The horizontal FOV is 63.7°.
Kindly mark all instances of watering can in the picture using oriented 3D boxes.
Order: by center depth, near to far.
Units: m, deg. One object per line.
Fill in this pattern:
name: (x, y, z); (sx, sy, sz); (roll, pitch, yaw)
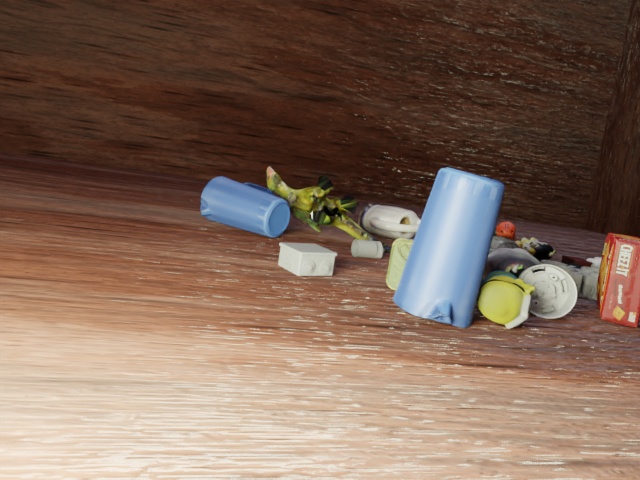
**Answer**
watering can: (0.274, -0.059, 1.733); (0.225, 0.103, 0.349); (15, 12, 38)

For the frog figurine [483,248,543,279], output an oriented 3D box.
frog figurine: (0.387, 0.060, 1.095); (0.137, 0.121, 0.162); (-11, 21, -1)

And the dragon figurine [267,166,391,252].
dragon figurine: (0.005, -0.075, 1.492); (0.409, 0.123, 0.241); (39, -14, -7)
